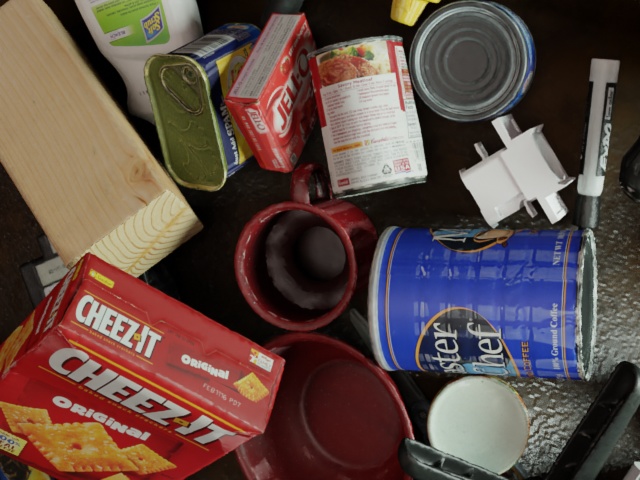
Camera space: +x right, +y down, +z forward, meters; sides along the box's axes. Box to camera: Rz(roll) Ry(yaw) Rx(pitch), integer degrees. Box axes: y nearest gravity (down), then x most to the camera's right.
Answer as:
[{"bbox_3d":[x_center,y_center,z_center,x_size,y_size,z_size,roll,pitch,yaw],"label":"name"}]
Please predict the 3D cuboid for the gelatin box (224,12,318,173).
[{"bbox_3d":[-0.027,-0.104,0.757,0.030,0.089,0.073,7,146,26],"label":"gelatin box"}]

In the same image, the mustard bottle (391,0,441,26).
[{"bbox_3d":[0.088,-0.239,0.720,0.096,0.058,0.192,26,107,23],"label":"mustard bottle"}]

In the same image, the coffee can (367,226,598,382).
[{"bbox_3d":[0.114,0.042,0.734,0.140,0.102,0.103,1,99,20],"label":"coffee can"}]

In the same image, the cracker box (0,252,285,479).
[{"bbox_3d":[-0.154,0.116,0.787,0.164,0.072,0.214,31,139,-20],"label":"cracker box"}]

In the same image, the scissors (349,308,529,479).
[{"bbox_3d":[0.074,0.151,0.814,0.202,0.016,0.096,40,110,10],"label":"scissors"}]

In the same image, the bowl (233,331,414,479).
[{"bbox_3d":[0.010,0.141,0.807,0.162,0.055,0.162,8,105,30],"label":"bowl"}]

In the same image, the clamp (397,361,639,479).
[{"bbox_3d":[0.141,0.180,0.727,0.164,0.036,0.210,-13,126,-3],"label":"clamp"}]

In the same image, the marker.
[{"bbox_3d":[0.189,-0.063,0.733,0.020,0.020,0.121,8,102,19],"label":"marker"}]

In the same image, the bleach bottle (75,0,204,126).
[{"bbox_3d":[-0.148,-0.190,0.817,0.103,0.068,0.251,-14,96,23],"label":"bleach bottle"}]

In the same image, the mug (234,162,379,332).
[{"bbox_3d":[-0.005,0.001,0.783,0.093,0.081,0.117,-1,98,21],"label":"mug"}]

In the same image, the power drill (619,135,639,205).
[{"bbox_3d":[0.206,-0.141,0.683,0.188,0.057,0.184,41,97,8],"label":"power drill"}]

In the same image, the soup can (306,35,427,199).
[{"bbox_3d":[0.033,-0.085,0.742,0.069,0.068,0.102,-10,92,22],"label":"soup can"}]

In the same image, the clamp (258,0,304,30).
[{"bbox_3d":[-0.023,-0.219,0.759,0.172,0.039,0.120,-37,87,40],"label":"clamp"}]

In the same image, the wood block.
[{"bbox_3d":[-0.187,-0.074,0.800,0.091,0.090,0.206,-36,70,-1],"label":"wood block"}]

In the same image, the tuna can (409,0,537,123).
[{"bbox_3d":[0.106,-0.125,0.746,0.086,0.033,0.086,4,100,20],"label":"tuna can"}]

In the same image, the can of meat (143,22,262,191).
[{"bbox_3d":[-0.073,-0.100,0.777,0.058,0.083,0.102,9,122,35],"label":"can of meat"}]
